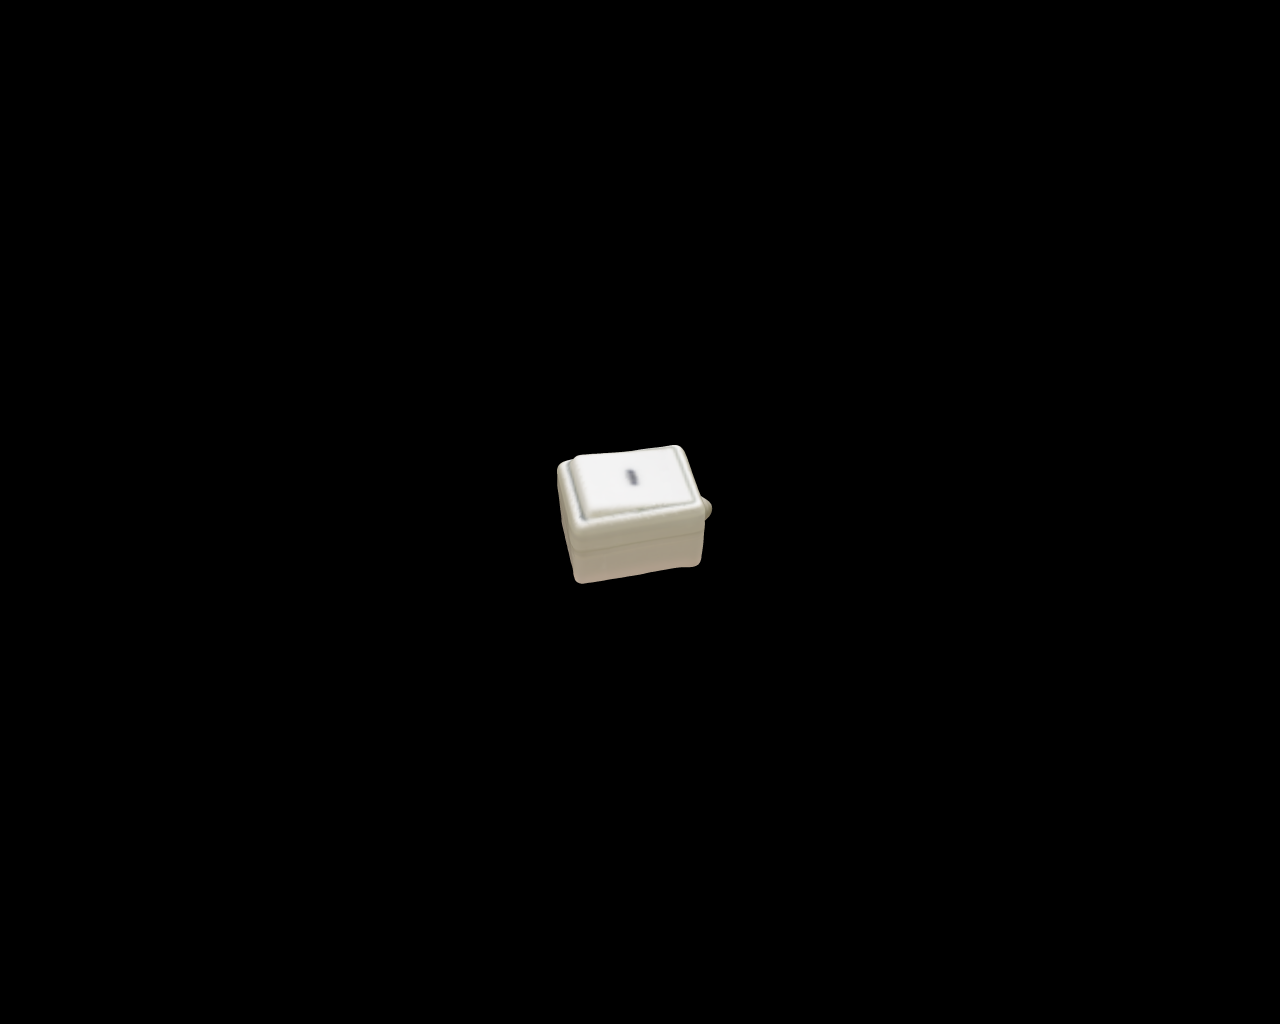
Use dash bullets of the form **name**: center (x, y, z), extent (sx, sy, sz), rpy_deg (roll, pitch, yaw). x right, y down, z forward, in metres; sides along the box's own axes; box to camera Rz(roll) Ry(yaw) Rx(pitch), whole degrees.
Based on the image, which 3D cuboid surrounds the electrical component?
- **electrical component**: center (0.001, -0.003, 0.650), extent (0.096, 0.062, 0.061), rpy_deg (-9, -43, -8)
